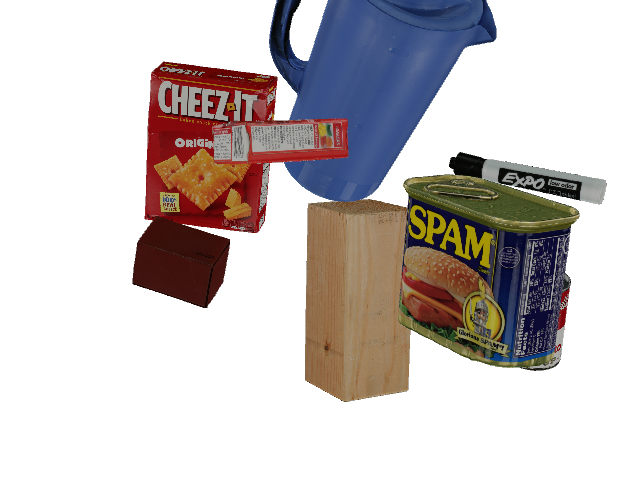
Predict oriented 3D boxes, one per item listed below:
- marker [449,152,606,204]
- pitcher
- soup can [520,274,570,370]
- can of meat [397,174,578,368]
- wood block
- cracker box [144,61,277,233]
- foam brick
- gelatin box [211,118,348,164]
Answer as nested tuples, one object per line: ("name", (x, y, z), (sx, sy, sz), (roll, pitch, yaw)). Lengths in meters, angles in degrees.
("marker", (0.157, -0.049, 0.819), (0.121, 0.020, 0.020), (14, 6, 24))
("pitcher", (0.036, -0.155, 0.982), (0.144, 0.149, 0.243), (-14, -32, -32))
("soup can", (0.245, 0.088, 1.216), (0.068, 0.102, 0.068), (1, 25, 0))
("can of meat", (0.089, 0.015, 0.593), (0.057, 0.084, 0.102), (-8, 20, -34))
("wood block", (0.042, 0.063, 1.193), (0.090, 0.206, 0.091), (-5, 13, -31))
("cracker box", (-0.152, -0.125, 1.466), (0.164, 0.214, 0.072), (8, 22, 5))
("foam brick", (-0.133, 0.020, 1.016), (0.078, 0.051, 0.053), (18, 34, 7))
("gelatin box", (-0.030, -0.070, 0.746), (0.073, 0.030, 0.089), (-4, 5, -20))
